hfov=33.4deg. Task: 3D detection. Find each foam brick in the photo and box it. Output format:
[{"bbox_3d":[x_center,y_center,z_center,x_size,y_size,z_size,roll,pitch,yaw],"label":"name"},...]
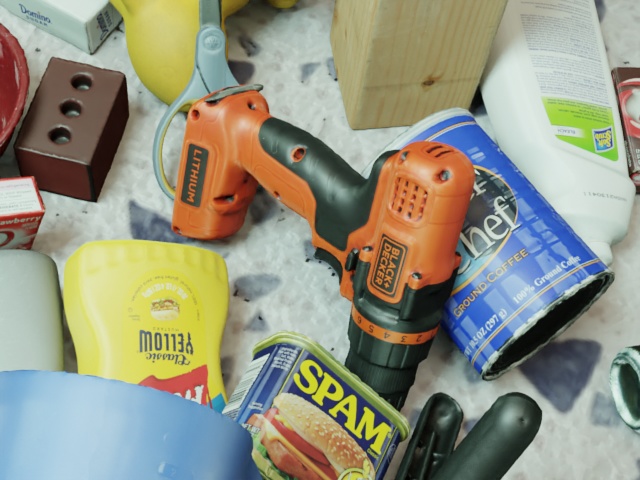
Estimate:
[{"bbox_3d":[-0.163,-0.074,0.711,0.053,0.051,0.078,13,61,1],"label":"foam brick"}]

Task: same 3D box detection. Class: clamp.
[{"bbox_3d":[0.041,0.167,0.577,0.036,0.164,0.210,32,86,-1],"label":"clamp"}]

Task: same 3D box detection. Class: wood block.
[{"bbox_3d":[0.066,-0.168,0.697,0.090,0.206,0.090,-6,62,-9],"label":"wood block"}]

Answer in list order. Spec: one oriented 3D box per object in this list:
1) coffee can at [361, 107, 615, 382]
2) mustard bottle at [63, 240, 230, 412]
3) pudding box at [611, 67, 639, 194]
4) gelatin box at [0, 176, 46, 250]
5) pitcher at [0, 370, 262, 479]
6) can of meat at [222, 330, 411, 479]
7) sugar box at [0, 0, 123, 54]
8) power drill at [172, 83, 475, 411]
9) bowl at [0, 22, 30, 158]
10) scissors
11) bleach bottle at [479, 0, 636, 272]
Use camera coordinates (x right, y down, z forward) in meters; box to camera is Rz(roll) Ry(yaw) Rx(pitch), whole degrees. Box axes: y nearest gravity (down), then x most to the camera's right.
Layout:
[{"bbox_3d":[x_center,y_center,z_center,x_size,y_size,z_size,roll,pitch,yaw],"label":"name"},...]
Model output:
[{"bbox_3d":[0.098,0.002,0.667,0.102,0.103,0.140,-31,69,-20],"label":"coffee can"},{"bbox_3d":[-0.097,0.098,0.611,0.096,0.058,0.191,7,68,-31],"label":"mustard bottle"},{"bbox_3d":[0.266,-0.079,0.764,0.113,0.039,0.090,1,61,-6],"label":"pudding box"},{"bbox_3d":[-0.217,-0.003,0.641,0.089,0.073,0.030,-9,63,-33],"label":"gelatin box"},{"bbox_3d":[-0.123,0.182,0.449,0.149,0.145,0.242,3,64,15],"label":"pitcher"},{"bbox_3d":[-0.010,0.116,0.598,0.102,0.058,0.083,42,52,-15],"label":"can of meat"},{"bbox_3d":[-0.159,-0.228,0.799,0.093,0.048,0.176,30,66,10],"label":"sugar box"},{"bbox_3d":[-0.004,0.001,0.645,0.188,0.184,0.057,29,31,27],"label":"power drill"},{"bbox_3d":[-0.262,-0.077,0.693,0.162,0.055,0.162,-2,58,3],"label":"bowl"},{"bbox_3d":[-0.055,-0.118,0.702,0.096,0.016,0.202,13,101,-19],"label":"scissors"},{"bbox_3d":[0.158,-0.089,0.743,0.102,0.068,0.251,4,63,-17],"label":"bleach bottle"}]
